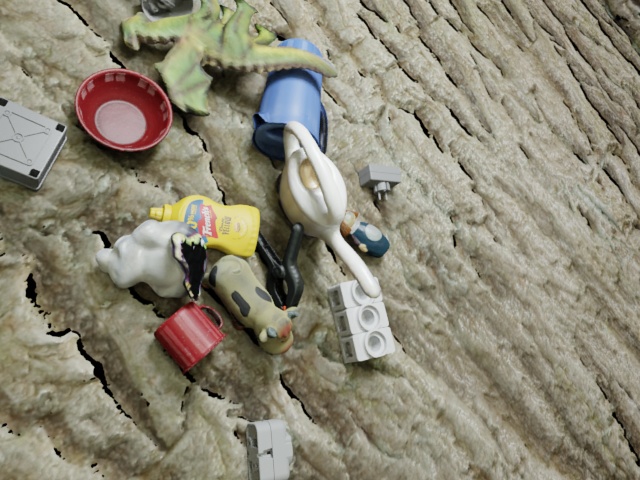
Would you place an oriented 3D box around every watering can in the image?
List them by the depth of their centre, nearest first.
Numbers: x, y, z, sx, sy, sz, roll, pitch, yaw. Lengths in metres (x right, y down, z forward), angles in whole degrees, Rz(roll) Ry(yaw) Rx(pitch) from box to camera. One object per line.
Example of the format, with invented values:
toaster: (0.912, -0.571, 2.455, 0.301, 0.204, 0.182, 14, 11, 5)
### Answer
watering can: (0.003, -0.048, 0.954, 0.104, 0.349, 0.222, -22, -5, -14)

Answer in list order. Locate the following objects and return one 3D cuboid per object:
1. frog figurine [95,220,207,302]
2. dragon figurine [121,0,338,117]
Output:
frog figurine: (-0.271, 0.034, 0.840, 0.159, 0.134, 0.126, -3, 40, 17)
dragon figurine: (-0.193, -0.340, 0.983, 0.410, 0.244, 0.121, 31, -8, 1)
